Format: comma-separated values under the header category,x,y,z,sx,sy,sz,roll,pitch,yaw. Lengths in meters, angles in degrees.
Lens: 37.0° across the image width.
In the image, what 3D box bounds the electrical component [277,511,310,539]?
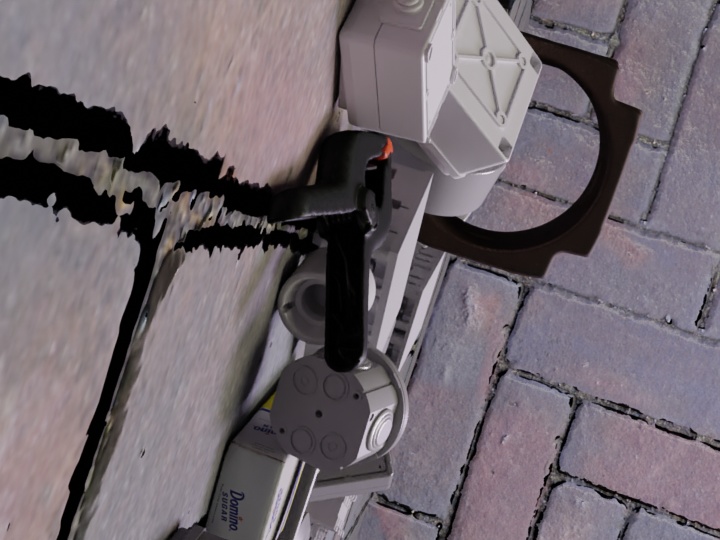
category,x,y,z,sx,sy,sz,roll,pitch,yaw
electrical component,-0.074,0.224,0.853,0.080,0.051,0.080,19,90,-83

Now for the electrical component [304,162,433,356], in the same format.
category,x,y,z,sx,sy,sz,roll,pitch,yaw
electrical component,0.000,0.000,0.793,0.150,0.062,0.089,101,10,-47

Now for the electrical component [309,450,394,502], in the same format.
category,x,y,z,sx,sy,sz,roll,pitch,yaw
electrical component,-0.022,0.171,0.975,0.061,0.096,0.061,94,-13,-64

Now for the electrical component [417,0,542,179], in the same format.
category,x,y,z,sx,sy,sz,roll,pitch,yaw
electrical component,0.069,-0.141,0.758,0.108,0.056,0.108,46,50,-30

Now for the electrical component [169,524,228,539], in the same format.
category,x,y,z,sx,sy,sz,roll,pitch,yaw
electrical component,-0.101,0.212,0.584,0.109,0.056,0.108,-41,149,-77

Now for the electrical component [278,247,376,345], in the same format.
category,x,y,z,sx,sy,sz,roll,pitch,yaw
electrical component,-0.023,0.017,0.700,0.047,0.055,0.055,-48,156,-65

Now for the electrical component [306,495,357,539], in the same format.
category,x,y,z,sx,sy,sz,roll,pitch,yaw
electrical component,-0.042,0.235,1.082,0.121,0.063,0.078,83,26,-74

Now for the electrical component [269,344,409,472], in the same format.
category,x,y,z,sx,sy,sz,roll,pitch,yaw
electrical component,-0.014,0.087,0.687,0.051,0.080,0.080,-8,118,-61

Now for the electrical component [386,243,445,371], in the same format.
category,x,y,z,sx,sy,sz,roll,pitch,yaw
electrical component,0.043,0.038,1.237,0.186,0.060,0.105,-51,158,-71

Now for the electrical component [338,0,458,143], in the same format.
category,x,y,z,sx,sy,sz,roll,pitch,yaw
electrical component,0.021,-0.132,0.639,0.096,0.061,0.061,83,26,-57

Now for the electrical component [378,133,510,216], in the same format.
category,x,y,z,sx,sy,sz,roll,pitch,yaw
electrical component,0.060,-0.089,0.867,0.108,0.108,0.060,-63,175,-50

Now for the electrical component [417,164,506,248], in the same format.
category,x,y,z,sx,sy,sz,roll,pitch,yaw
electrical component,0.087,-0.084,1.083,0.078,0.057,0.113,-34,-167,51

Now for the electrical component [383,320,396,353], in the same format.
category,x,y,z,sx,sy,sz,roll,pitch,yaw
electrical component,-0.002,0.077,1.040,0.083,0.047,0.075,7,101,-83
